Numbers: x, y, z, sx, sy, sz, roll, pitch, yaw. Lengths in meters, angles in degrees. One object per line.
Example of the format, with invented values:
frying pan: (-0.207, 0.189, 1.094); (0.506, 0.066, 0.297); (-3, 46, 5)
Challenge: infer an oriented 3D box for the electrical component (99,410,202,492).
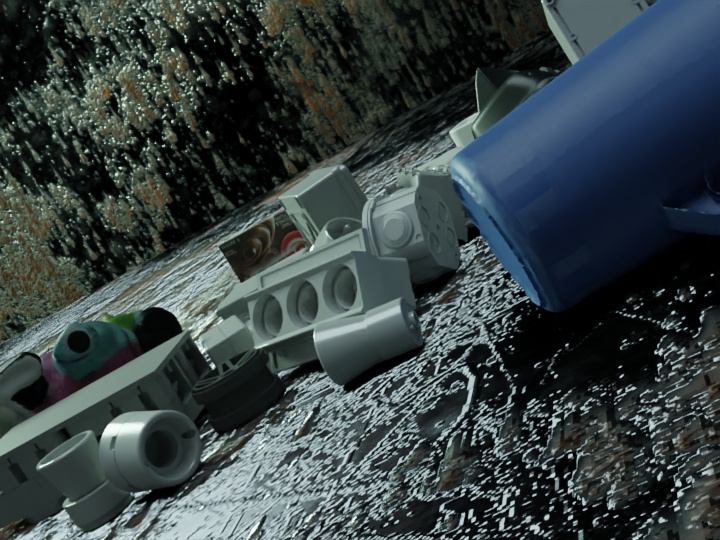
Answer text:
electrical component: (-0.140, 0.121, 0.725); (0.047, 0.055, 0.055); (-15, 18, 46)

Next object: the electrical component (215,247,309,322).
electrical component: (-0.082, 0.028, 1.038); (0.100, 0.048, 0.099); (-29, 10, 14)

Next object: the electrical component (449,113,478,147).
electrical component: (0.157, -0.153, 1.205); (0.095, 0.059, 0.054); (-24, 11, 34)

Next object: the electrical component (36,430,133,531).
electrical component: (-0.190, 0.146, 0.744); (0.045, 0.055, 0.045); (-30, 9, 6)

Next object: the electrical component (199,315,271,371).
electrical component: (-0.088, 0.060, 0.895); (0.076, 0.047, 0.083); (-32, 10, -9)

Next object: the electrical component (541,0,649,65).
electrical component: (0.185, -0.169, 0.794); (0.062, 0.096, 0.061); (-30, -18, 9)

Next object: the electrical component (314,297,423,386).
electrical component: (0.008, 0.044, 0.706); (0.065, 0.044, 0.044); (-23, 11, 16)

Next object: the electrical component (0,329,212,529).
electrical component: (-0.213, 0.131, 0.874); (0.186, 0.060, 0.105); (-29, 10, 12)

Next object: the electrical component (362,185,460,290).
electrical component: (0.040, -0.026, 0.852); (0.051, 0.080, 0.080); (-20, 13, 26)

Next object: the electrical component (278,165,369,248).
electrical component: (-0.021, -0.041, 1.026); (0.056, 0.108, 0.109); (-35, 10, -10)

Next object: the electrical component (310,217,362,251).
electrical component: (0.000, 0.000, 0.890); (0.079, 0.077, 0.044); (1, 39, -22)

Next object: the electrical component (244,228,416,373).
electrical component: (-0.022, 0.025, 0.803); (0.063, 0.078, 0.121); (2, -17, -45)

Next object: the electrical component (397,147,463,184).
electrical component: (0.090, -0.086, 1.082); (0.059, 0.053, 0.095); (-38, 12, -35)

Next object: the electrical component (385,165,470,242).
electrical component: (0.062, -0.061, 0.974); (0.079, 0.063, 0.121); (-3, 7, -6)
